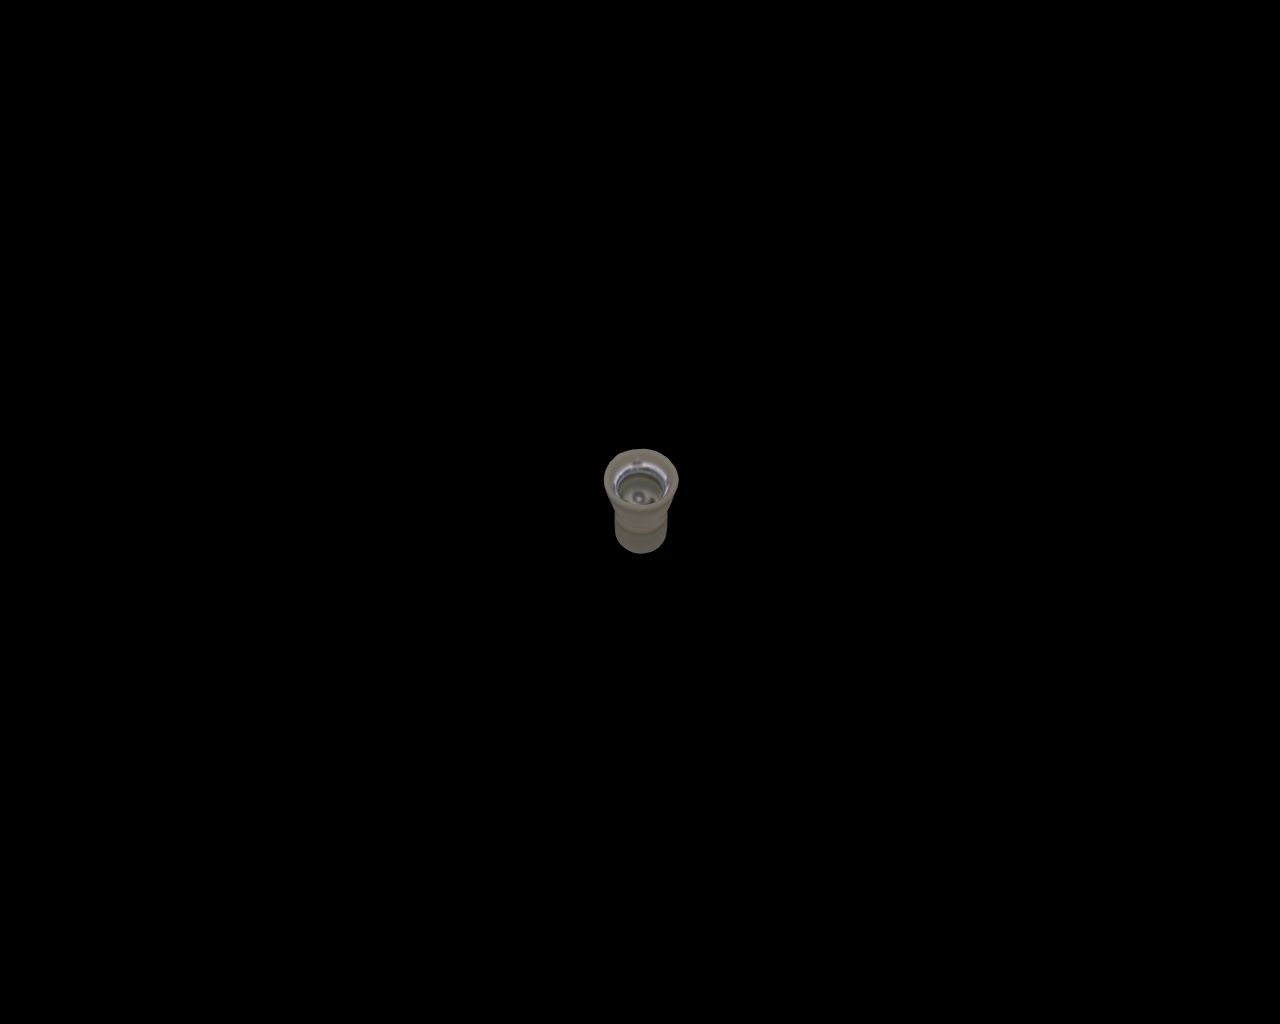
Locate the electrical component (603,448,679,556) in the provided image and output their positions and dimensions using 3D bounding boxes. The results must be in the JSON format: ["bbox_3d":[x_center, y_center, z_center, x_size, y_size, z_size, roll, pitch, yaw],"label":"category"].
[{"bbox_3d":[0.001,-0.003,0.650,0.044,0.044,0.065,0,-33,0],"label":"electrical component"}]
